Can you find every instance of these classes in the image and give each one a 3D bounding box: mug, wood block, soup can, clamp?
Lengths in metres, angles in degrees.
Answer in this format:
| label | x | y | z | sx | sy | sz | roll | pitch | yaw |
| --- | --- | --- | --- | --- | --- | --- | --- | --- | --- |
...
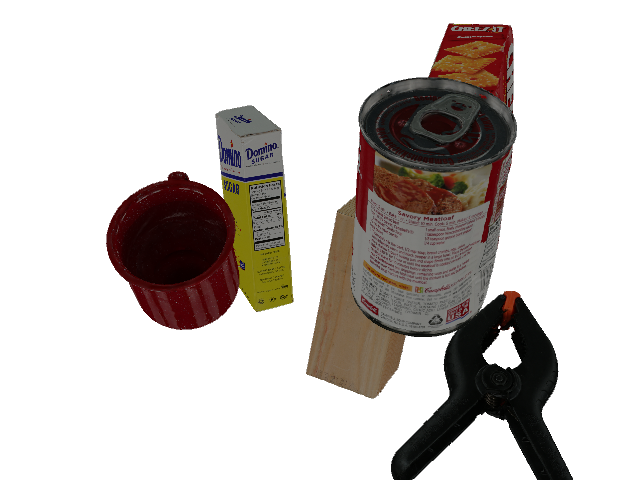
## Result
| label | x | y | z | sx | sy | sz | roll | pitch | yaw |
| --- | --- | --- | --- | --- | --- | --- | --- | --- | --- |
| mug | -0.106 | 0.004 | 0.801 | 0.093 | 0.117 | 0.081 | -6 | -30 | 0 |
| wood block | 0.056 | 0.060 | 1.213 | 0.090 | 0.206 | 0.090 | 18 | 24 | 17 |
| soup can | 0.049 | -0.014 | 0.490 | 0.068 | 0.102 | 0.068 | 1 | 41 | -1 |
| clamp | 0.111 | 0.108 | 0.733 | 0.120 | 0.171 | 0.039 | 7 | -43 | -1 |

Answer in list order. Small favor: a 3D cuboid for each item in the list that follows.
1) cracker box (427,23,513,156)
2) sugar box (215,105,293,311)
| label | x | y | z | sx | sy | sz | roll | pitch | yaw |
| --- | --- | --- | --- | --- | --- | --- | --- | --- | --- |
| cracker box | 0.140 | -0.094 | 0.989 | 0.072 | 0.164 | 0.213 | 4 | 27 | 13 |
| sugar box | -0.063 | -0.031 | 1.015 | 0.048 | 0.176 | 0.093 | -14 | 24 | -16 |
